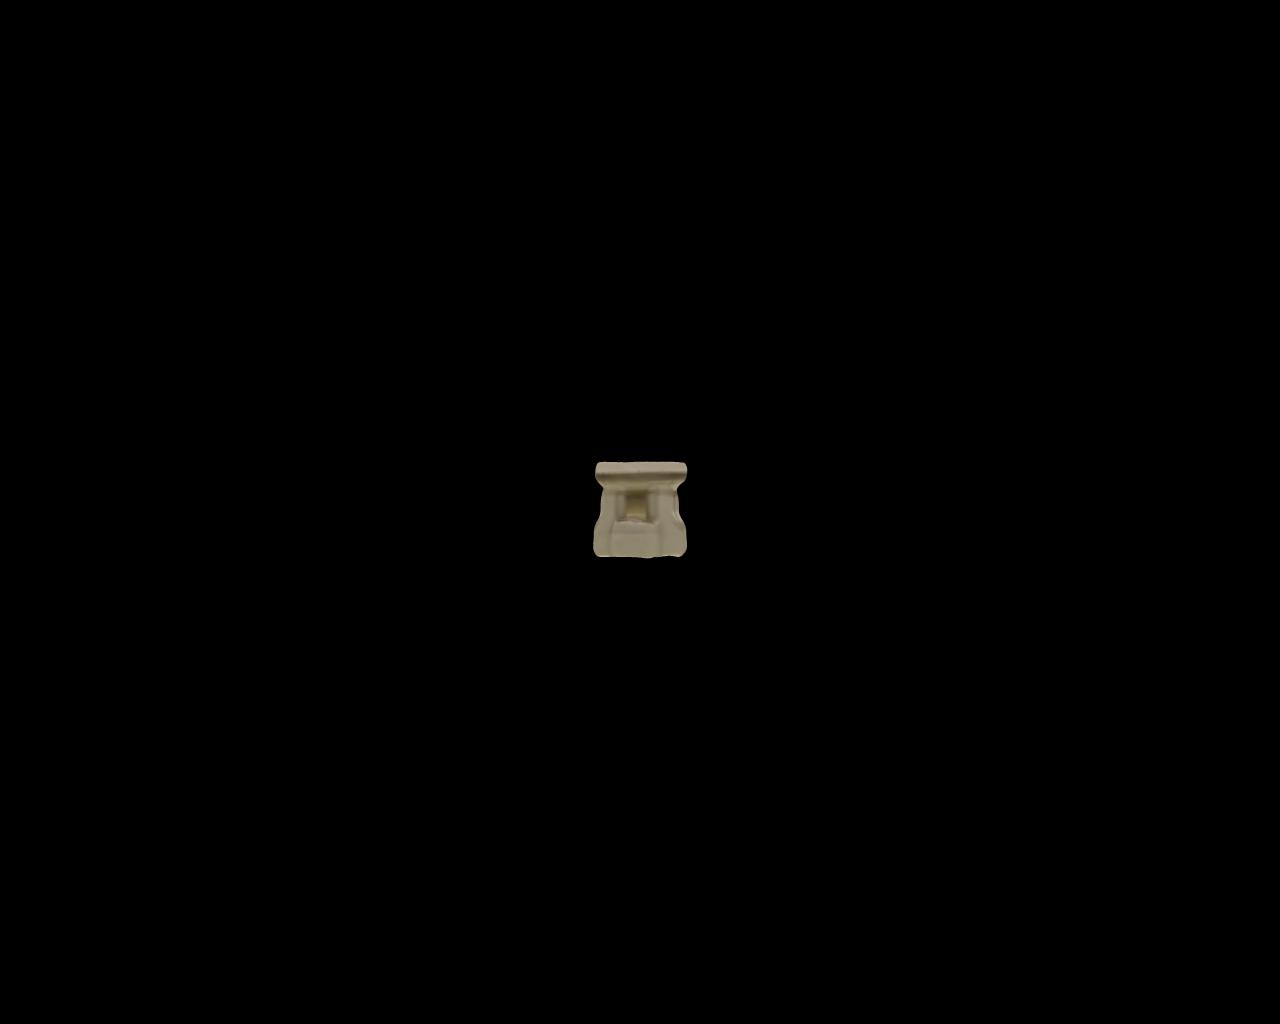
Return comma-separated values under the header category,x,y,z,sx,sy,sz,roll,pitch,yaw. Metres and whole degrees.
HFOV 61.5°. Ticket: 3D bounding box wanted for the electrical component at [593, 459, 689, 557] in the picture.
category,x,y,z,sx,sy,sz,roll,pitch,yaw
electrical component,0.001,-0.003,0.650,0.058,0.057,0.078,0,0,8
